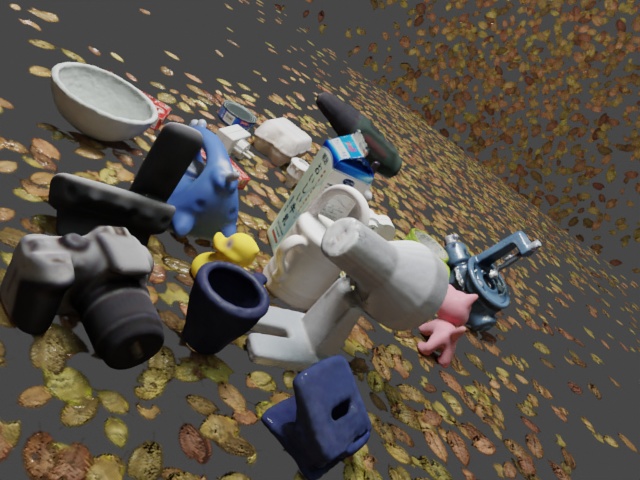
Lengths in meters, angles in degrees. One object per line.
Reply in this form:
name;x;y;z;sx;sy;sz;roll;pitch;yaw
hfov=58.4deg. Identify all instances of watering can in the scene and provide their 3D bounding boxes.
watering can;0.006;0.002;0.857;0.101;0.194;0.173;38;25;6

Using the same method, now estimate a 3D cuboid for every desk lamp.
desk lamp;0.035;0.074;0.742;0.204;0.213;0.117;17;30;-35

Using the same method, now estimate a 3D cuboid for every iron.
iron;-0.188;-0.109;0.868;0.119;0.141;0.257;14;32;-39

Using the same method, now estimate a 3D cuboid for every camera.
camera;-0.222;0.056;0.580;0.144;0.100;0.136;4;39;-49

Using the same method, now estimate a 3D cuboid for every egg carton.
egg carton;-0.084;-0.223;1.293;0.107;0.069;0.150;38;25;5

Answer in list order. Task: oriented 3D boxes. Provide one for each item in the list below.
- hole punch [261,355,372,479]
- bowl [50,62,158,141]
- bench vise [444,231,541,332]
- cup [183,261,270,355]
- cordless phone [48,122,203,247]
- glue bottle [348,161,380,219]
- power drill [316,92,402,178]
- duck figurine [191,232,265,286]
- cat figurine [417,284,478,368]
hole punch;0.010;0.195;0.641;0.101;0.091;0.109;45;26;20
bowl;-0.352;-0.208;0.916;0.168;0.074;0.167;29;25;-15
bench vise;0.325;0.046;1.155;0.207;0.219;0.122;47;27;25
cup;-0.113;0.083;0.678;0.091;0.095;0.118;41;25;11
cordless phone;-0.237;-0.081;0.704;0.148;0.185;0.094;16;31;-37
glue bottle;0.064;-0.081;1.104;0.078;0.173;0.037;32;25;-8
power drill;0.046;-0.170;1.197;0.230;0.208;0.075;26;26;-19
duck figurine;-0.113;0.033;0.778;0.104;0.086;0.077;36;24;0
cat figurine;0.226;0.137;0.989;0.067;0.117;0.128;32;25;-8
